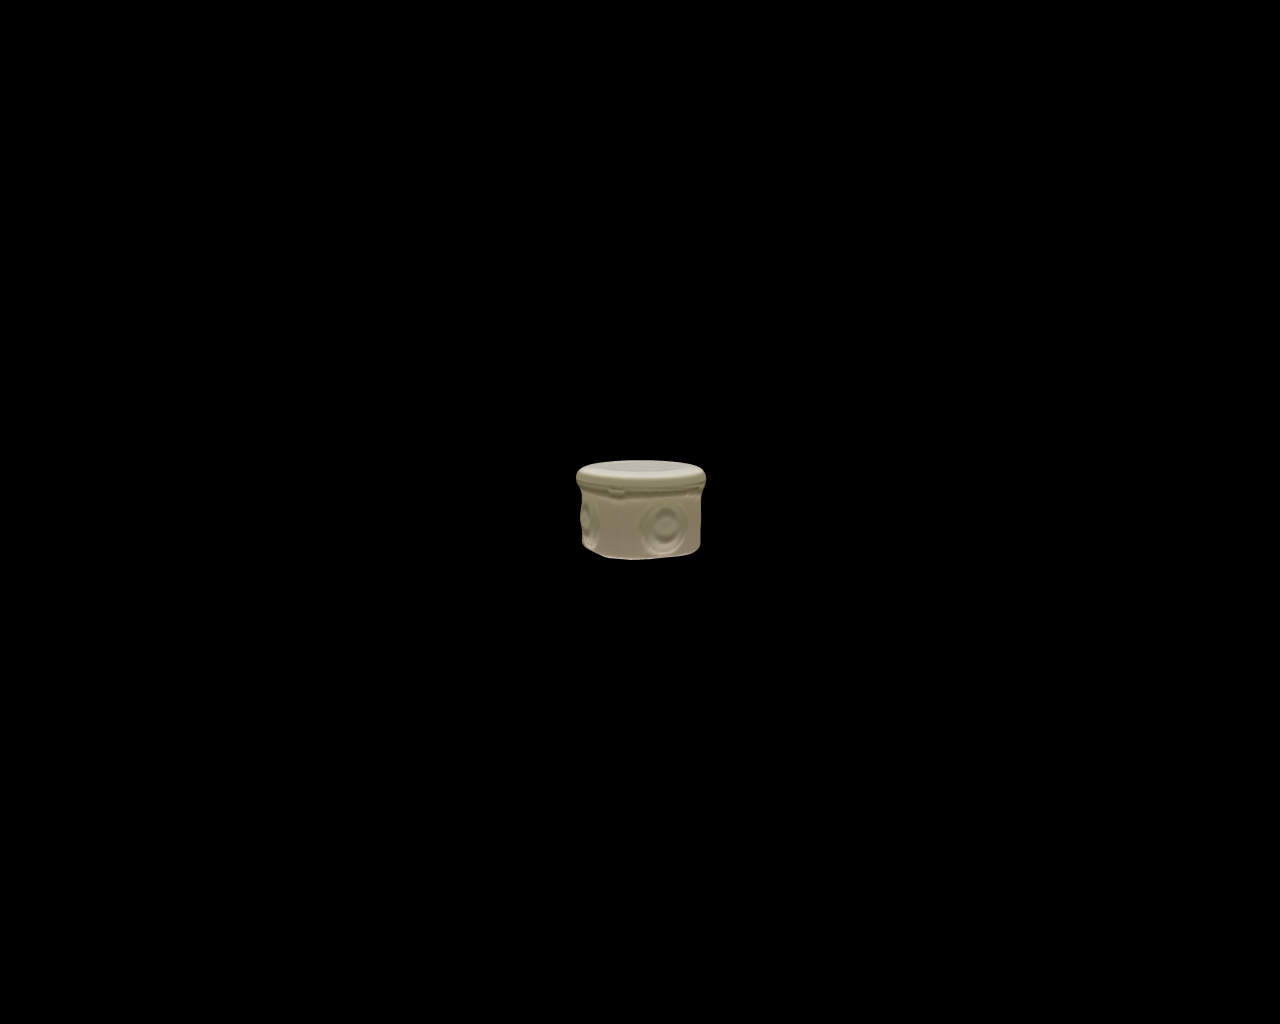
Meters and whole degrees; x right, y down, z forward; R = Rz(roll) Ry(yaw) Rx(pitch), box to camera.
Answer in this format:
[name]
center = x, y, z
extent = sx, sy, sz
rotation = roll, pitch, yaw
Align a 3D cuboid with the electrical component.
[electrical component]
center = 0.001, -0.003, 0.650
extent = 0.080, 0.051, 0.080
rotation = 0, 10, 0
